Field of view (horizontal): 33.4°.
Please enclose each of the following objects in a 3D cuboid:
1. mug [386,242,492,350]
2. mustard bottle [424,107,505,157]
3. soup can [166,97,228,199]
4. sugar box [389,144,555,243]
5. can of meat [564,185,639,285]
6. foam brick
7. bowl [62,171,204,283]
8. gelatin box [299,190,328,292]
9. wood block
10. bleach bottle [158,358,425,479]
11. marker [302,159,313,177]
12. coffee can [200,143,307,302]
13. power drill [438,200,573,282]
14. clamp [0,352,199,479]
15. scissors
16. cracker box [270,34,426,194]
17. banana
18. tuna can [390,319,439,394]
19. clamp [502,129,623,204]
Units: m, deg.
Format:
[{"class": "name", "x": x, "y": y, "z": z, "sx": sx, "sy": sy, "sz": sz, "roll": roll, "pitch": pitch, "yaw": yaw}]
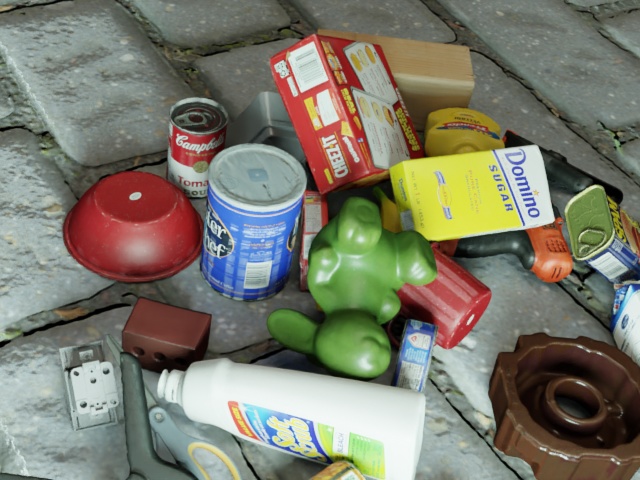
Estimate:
[{"class": "mug", "x": 0.121, "y": 0.072, "z": 1.139, "sx": 0.081, "sy": 0.093, "sz": 0.117, "roll": 38, "pitch": 80, "yaw": 20}, {"class": "mustard bottle", "x": 0.177, "y": -0.117, "z": 1.311, "sx": 0.096, "sy": 0.058, "sz": 0.191, "roll": 12, "pitch": 19, "yaw": 2}, {"class": "soup can", "x": -0.146, "y": -0.107, "z": 1.255, "sx": 0.068, "sy": 0.102, "sz": 0.068, "roll": 6, "pitch": 43, "yaw": -6}, {"class": "sugar box", "x": 0.171, "y": -0.051, "z": 1.187, "sx": 0.176, "sy": 0.048, "sz": 0.093, "roll": -9, "pitch": 85, "yaw": -20}, {"class": "can of meat", "x": 0.339, "y": -0.001, "z": 1.249, "sx": 0.083, "sy": 0.058, "sz": 0.102, "roll": 35, "pitch": 35, "yaw": -28}, {"class": "foam brick", "x": -0.154, "y": 0.100, "z": 1.072, "sx": 0.078, "sy": 0.053, "sz": 0.051, "roll": 13, "pitch": 43, "yaw": 4}, {"class": "bowl", "x": -0.206, "y": -0.028, "z": 1.195, "sx": 0.162, "sy": 0.055, "sz": 0.162, "roll": 6, "pitch": 43, "yaw": -5}, {"class": "gelatin box", "x": -0.008, "y": 0.002, "z": 1.177, "sx": 0.030, "sy": 0.089, "sz": 0.073, "roll": 1, "pitch": 43, "yaw": -2}, {"class": "wood block", "x": 0.092, "y": -0.211, "z": 1.423, "sx": 0.206, "sy": 0.090, "sz": 0.091, "roll": 6, "pitch": 44, "yaw": -5}, {"class": "bleach bottle", "x": -0.030, "y": 0.165, "z": 1.008, "sx": 0.251, "sy": 0.102, "sz": 0.068, "roll": 10, "pitch": 47, "yaw": 11}, {"class": "marker", "x": -0.027, "y": -0.118, "z": 1.351, "sx": 0.020, "sy": 0.020, "sz": 0.121, "roll": -16, "pitch": 49, "yaw": -26}, {"class": "coffee can", "x": -0.074, "y": -0.018, "z": 1.147, "sx": 0.102, "sy": 0.140, "sz": 0.103, "roll": 6, "pitch": 43, "yaw": -6}, {"class": "power drill", "x": 0.194, "y": -0.027, "z": 1.271, "sx": 0.187, "sy": 0.057, "sz": 0.184, "roll": 0, "pitch": 42, "yaw": -10}, {"class": "clamp", "x": -0.159, "y": 0.209, "z": 0.930, "sx": 0.210, "sy": 0.036, "sz": 0.164, "roll": 36, "pitch": 75, "yaw": 12}, {"class": "scissors", "x": -0.157, "y": 0.181, "z": 0.978, "sx": 0.202, "sy": 0.016, "sz": 0.096, "roll": 41, "pitch": 59, "yaw": 10}, {"class": "cracker box", "x": 0.037, "y": -0.145, "z": 1.238, "sx": 0.213, "sy": 0.072, "sz": 0.164, "roll": -16, "pitch": 83, "yaw": -66}, {"class": "banana", "x": 0.058, "y": 0.022, "z": 1.205, "sx": 0.069, "sy": 0.037, "sz": 0.197, "roll": 22, "pitch": 48, "yaw": 6}, {"class": "tuna can", "x": 0.094, "y": 0.123, "z": 1.072, "sx": 0.034, "sy": 0.086, "sz": 0.086, "roll": 14, "pitch": 43, "yaw": 6}, {"class": "clamp", "x": 0.295, "y": -0.092, "z": 1.347, "sx": 0.172, "sy": 0.039, "sz": 0.120, "roll": 30, "pitch": 7, "yaw": 25}]
